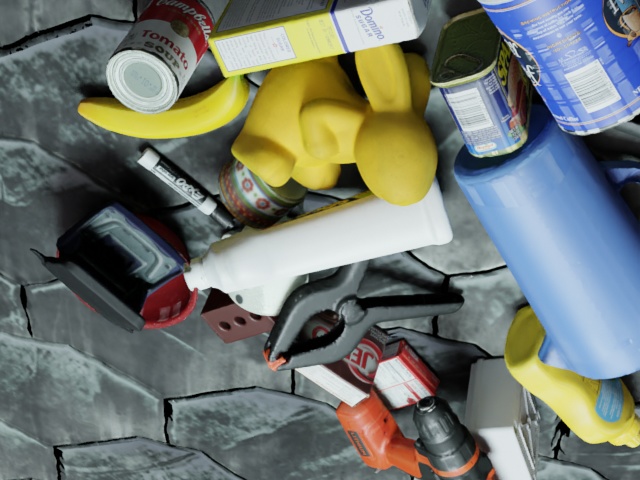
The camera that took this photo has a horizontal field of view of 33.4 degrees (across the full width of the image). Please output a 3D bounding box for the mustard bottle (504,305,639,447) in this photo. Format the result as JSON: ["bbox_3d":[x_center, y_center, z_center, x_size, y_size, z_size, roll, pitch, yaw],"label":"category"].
[{"bbox_3d":[0.271,0.153,1.103,0.191,0.096,0.058,42,128,-20],"label":"mustard bottle"}]

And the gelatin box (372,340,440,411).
[{"bbox_3d":[0.080,0.157,1.216,0.089,0.030,0.073,-25,118,35],"label":"gelatin box"}]

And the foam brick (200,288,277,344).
[{"bbox_3d":[-0.081,0.072,1.177,0.078,0.051,0.053,-20,122,32],"label":"foam brick"}]

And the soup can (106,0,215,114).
[{"bbox_3d":[-0.140,-0.167,0.943,0.068,0.102,0.068,9,133,10],"label":"soup can"}]

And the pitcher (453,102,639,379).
[{"bbox_3d":[0.233,-0.007,0.959,0.145,0.149,0.242,-5,129,50],"label":"pitcher"}]

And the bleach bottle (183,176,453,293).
[{"bbox_3d":[-0.007,0.001,0.991,0.251,0.102,0.068,-16,94,6],"label":"bleach bottle"}]

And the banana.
[{"bbox_3d":[-0.140,-0.129,1.025,0.198,0.037,0.069,-11,122,28],"label":"banana"}]

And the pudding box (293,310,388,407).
[{"bbox_3d":[0.012,0.114,1.157,0.113,0.090,0.039,33,135,-11],"label":"pudding box"}]

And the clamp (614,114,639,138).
[{"bbox_3d":[0.319,-0.087,0.908,0.120,0.039,0.171,-19,123,33],"label":"clamp"}]

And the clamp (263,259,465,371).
[{"bbox_3d":[0.027,0.055,1.079,0.210,0.036,0.164,-30,117,-1],"label":"clamp"}]

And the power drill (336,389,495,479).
[{"bbox_3d":[0.100,0.216,1.141,0.188,0.057,0.184,18,143,52],"label":"power drill"}]

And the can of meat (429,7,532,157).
[{"bbox_3d":[0.137,-0.130,0.886,0.058,0.102,0.084,-12,129,27],"label":"can of meat"}]

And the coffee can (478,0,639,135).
[{"bbox_3d":[0.198,-0.167,0.830,0.103,0.102,0.140,-22,121,33],"label":"coffee can"}]

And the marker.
[{"bbox_3d":[-0.136,-0.051,1.105,0.121,0.020,0.020,39,131,-18],"label":"marker"}]

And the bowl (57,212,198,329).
[{"bbox_3d":[-0.203,0.022,1.169,0.162,0.055,0.162,10,133,10],"label":"bowl"}]

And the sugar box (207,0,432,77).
[{"bbox_3d":[0.004,-0.189,0.882,0.176,0.093,0.048,-5,130,23],"label":"sugar box"}]
